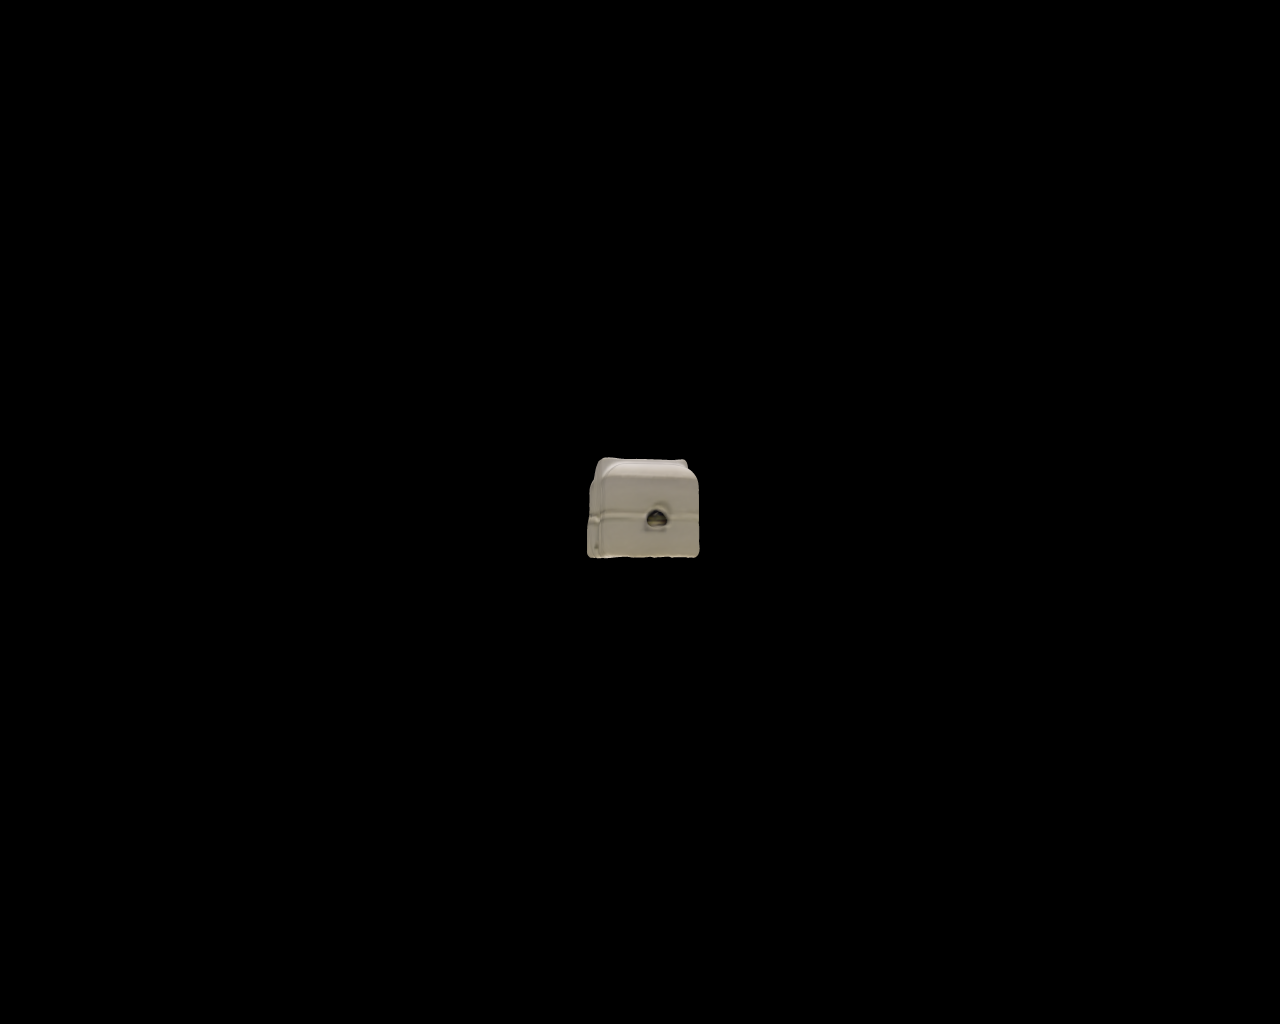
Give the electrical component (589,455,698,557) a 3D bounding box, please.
[{"bbox_3d":[0.001,-0.003,0.650,0.054,0.059,0.095,0,-2,-11],"label":"electrical component"}]
